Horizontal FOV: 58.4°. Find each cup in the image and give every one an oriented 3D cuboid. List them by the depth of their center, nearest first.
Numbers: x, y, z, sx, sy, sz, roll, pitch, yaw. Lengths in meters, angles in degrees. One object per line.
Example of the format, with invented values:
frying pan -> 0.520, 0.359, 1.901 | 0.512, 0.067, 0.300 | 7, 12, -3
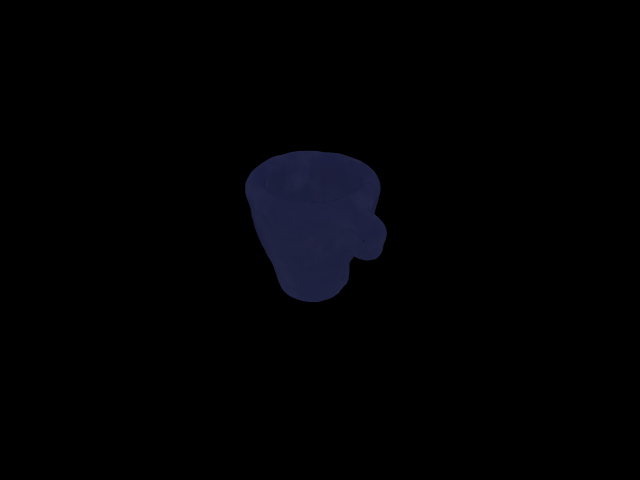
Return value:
cup -> 0.004, 0.001, 0.400 | 0.092, 0.095, 0.117 | -22, 39, -30
